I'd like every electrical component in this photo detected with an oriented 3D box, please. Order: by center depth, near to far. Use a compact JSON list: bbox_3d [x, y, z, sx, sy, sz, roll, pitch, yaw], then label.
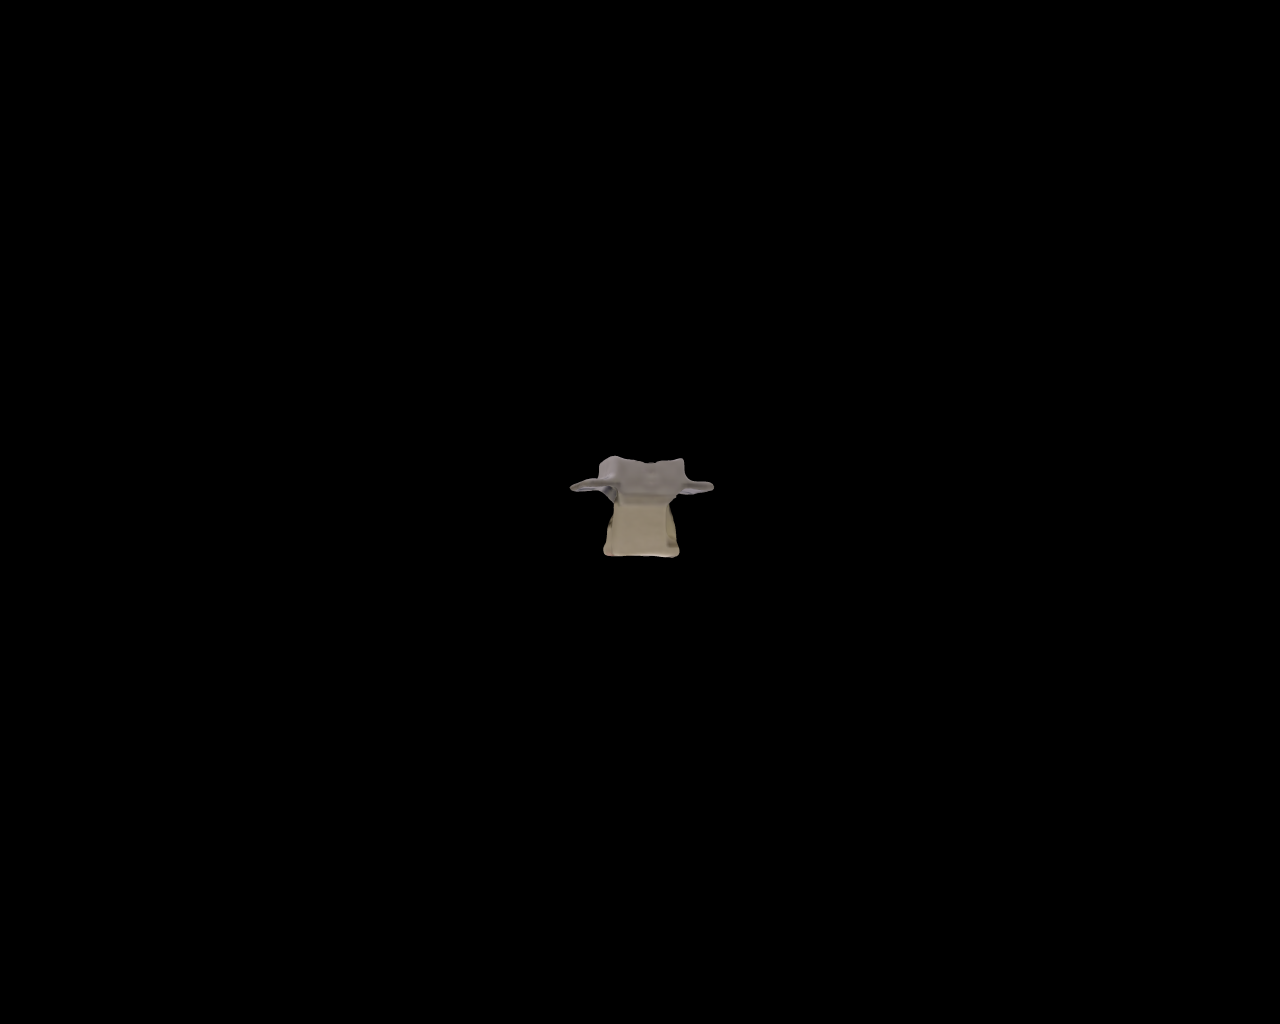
[{"bbox_3d":[0.001,-0.003,0.650,0.081,0.063,0.042,1,-4,-15],"label":"electrical component"}]
